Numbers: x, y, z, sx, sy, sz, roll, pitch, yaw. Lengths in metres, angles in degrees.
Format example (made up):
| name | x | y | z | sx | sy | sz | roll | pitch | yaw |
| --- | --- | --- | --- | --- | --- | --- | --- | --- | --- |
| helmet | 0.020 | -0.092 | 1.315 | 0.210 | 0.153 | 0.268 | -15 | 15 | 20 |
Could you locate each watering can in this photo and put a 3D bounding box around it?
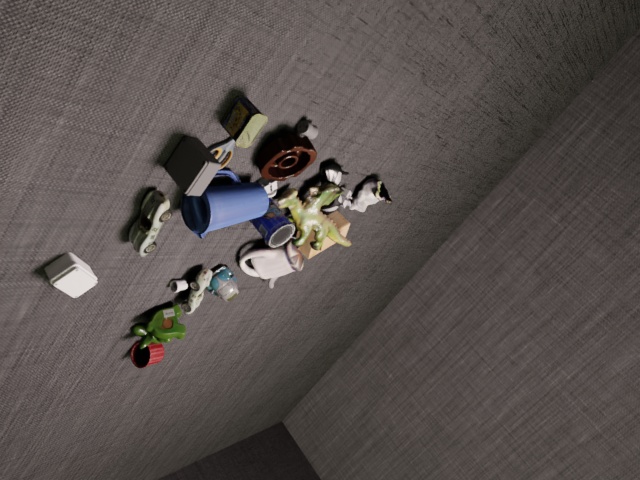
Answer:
| name | x | y | z | sx | sy | sz | roll | pitch | yaw |
| --- | --- | --- | --- | --- | --- | --- | --- | --- | --- |
| watering can | -0.165 | 0.097 | 1.939 | 0.224 | 0.106 | 0.342 | -15 | 154 | 11 |

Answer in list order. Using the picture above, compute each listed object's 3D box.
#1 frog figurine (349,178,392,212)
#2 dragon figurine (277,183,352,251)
| name | x | y | z | sx | sy | sz | roll | pitch | yaw |
| --- | --- | --- | --- | --- | --- | --- | --- | --- | --- |
| frog figurine | 0.190 | -0.180 | 2.090 | 0.158 | 0.122 | 0.138 | -14 | -178 | 35 |
| dragon figurine | 0.006 | -0.092 | 1.827 | 0.409 | 0.125 | 0.238 | 9 | 128 | -37 |
